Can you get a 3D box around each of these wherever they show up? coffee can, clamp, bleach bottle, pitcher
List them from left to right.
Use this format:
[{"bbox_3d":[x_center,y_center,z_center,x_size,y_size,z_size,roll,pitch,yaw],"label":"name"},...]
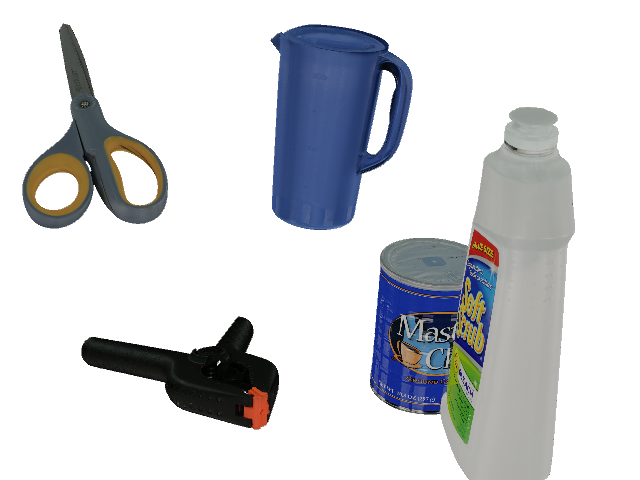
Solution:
[{"bbox_3d":[-0.089,0.108,0.913,0.164,0.036,0.210,-10,17,-35],"label":"clamp"},{"bbox_3d":[0.013,-0.138,1.329,0.144,0.243,0.149,-3,25,-22],"label":"pitcher"},{"bbox_3d":[0.104,0.081,1.033,0.103,0.140,0.103,3,25,-1],"label":"coffee can"},{"bbox_3d":[0.122,0.033,0.686,0.068,0.251,0.102,-3,29,-6],"label":"bleach bottle"}]

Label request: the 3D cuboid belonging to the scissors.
[{"bbox_3d":[-0.167,-0.074,0.693,0.096,0.016,0.202,-24,53,-23],"label":"scissors"}]
